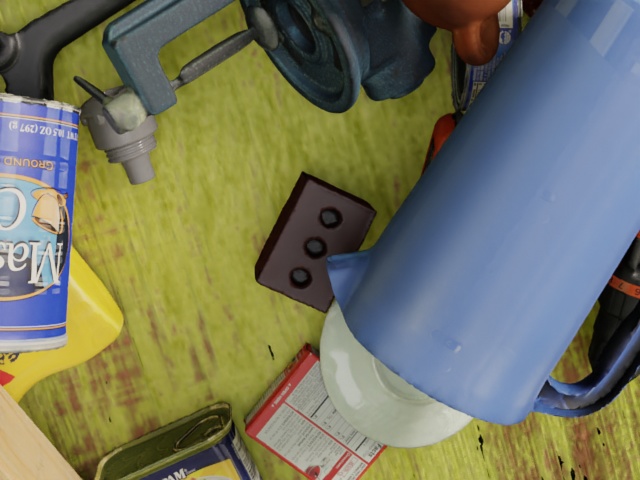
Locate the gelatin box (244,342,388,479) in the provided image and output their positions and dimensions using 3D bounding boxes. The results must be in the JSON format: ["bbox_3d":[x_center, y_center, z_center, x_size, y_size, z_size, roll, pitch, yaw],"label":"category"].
[{"bbox_3d":[0.003,0.128,0.747,0.089,0.030,0.073,38,94,-11],"label":"gelatin box"}]

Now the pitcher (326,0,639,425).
[{"bbox_3d":[0.132,-0.021,0.608,0.149,0.145,0.243,15,112,-45],"label":"pitcher"}]

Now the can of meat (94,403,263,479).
[{"bbox_3d":[-0.090,0.173,0.734,0.102,0.057,0.084,-25,104,1],"label":"can of meat"}]

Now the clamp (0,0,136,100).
[{"bbox_3d":[-0.195,-0.124,0.678,0.164,0.036,0.210,16,95,-7],"label":"clamp"}]

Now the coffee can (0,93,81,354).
[{"bbox_3d":[-0.194,-0.011,0.617,0.102,0.103,0.140,4,91,-6],"label":"coffee can"}]

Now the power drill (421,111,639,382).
[{"bbox_3d":[0.153,0.000,0.710,0.187,0.057,0.184,12,109,-2],"label":"power drill"}]

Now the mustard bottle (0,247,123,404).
[{"bbox_3d":[-0.232,0.077,0.703,0.191,0.058,0.096,-36,103,3],"label":"mustard bottle"}]

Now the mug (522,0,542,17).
[{"bbox_3d":[0.176,-0.173,0.680,0.117,0.093,0.081,26,93,18],"label":"mug"}]

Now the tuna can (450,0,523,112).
[{"bbox_3d":[0.104,-0.124,0.676,0.034,0.086,0.086,2,101,0],"label":"tuna can"}]

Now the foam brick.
[{"bbox_3d":[-0.005,0.001,0.710,0.053,0.051,0.078,25,98,-9],"label":"foam brick"}]

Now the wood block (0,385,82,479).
[{"bbox_3d":[-0.194,0.193,0.683,0.091,0.090,0.206,-31,119,0],"label":"wood block"}]
